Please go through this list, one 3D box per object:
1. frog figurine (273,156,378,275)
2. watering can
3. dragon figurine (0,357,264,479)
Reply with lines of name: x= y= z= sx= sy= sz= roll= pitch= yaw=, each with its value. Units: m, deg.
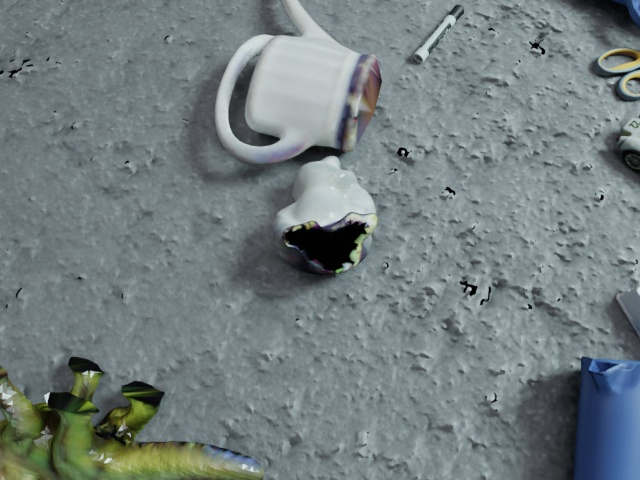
frog figurine: x=0.002 y=-0.034 z=0.680 sx=0.137 sy=0.120 sz=0.163 roll=-24 pitch=35 yaw=4
watering can: x=-0.018 y=-0.252 z=0.744 sx=0.224 sy=0.102 sz=0.353 roll=14 pitch=69 yaw=7
dragon figurine: x=-0.287 y=0.281 z=0.583 sx=0.411 sy=0.122 sz=0.243 roll=21 pitch=90 yaw=12
